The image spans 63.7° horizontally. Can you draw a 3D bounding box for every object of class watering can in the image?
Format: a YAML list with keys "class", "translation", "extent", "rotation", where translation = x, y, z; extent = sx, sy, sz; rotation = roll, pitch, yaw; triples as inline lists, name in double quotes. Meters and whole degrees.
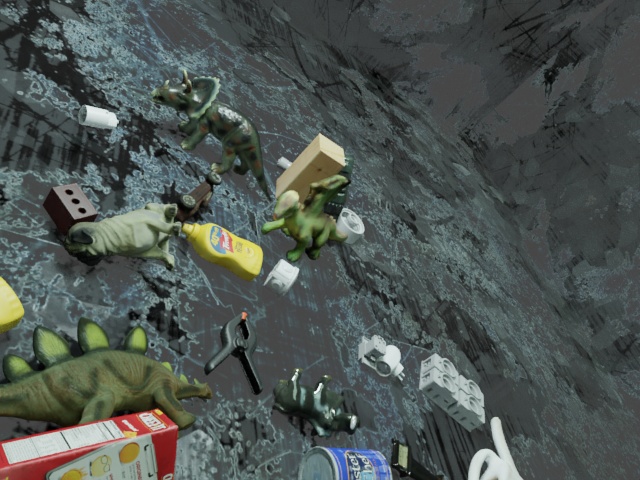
- class: "watering can"
  translation: [0.449, 0.588, 1.221]
  extent: [0.225, 0.102, 0.352]
  rotation: [51, 31, 7]

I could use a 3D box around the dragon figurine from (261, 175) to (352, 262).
- class: "dragon figurine"
  translation: [0.004, -0.068, 1.345]
  extent: [0.412, 0.238, 0.124]
  rotation: [-8, 54, -52]
